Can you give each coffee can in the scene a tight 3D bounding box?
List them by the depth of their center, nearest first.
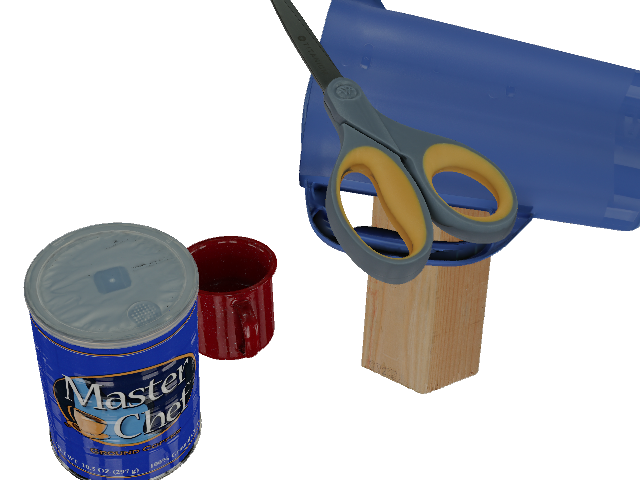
[{"bbox_3d":[-0.128,0.074,0.678,0.103,0.140,0.103,2,42,-2],"label":"coffee can"}]

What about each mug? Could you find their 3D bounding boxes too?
[{"bbox_3d":[-0.079,0.060,0.964,0.093,0.081,0.117,-15,36,-20],"label":"mug"}]

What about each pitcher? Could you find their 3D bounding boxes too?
[{"bbox_3d":[0.107,-0.070,0.729,0.243,0.149,0.145,11,36,3],"label":"pitcher"}]

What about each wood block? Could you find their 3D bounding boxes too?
[{"bbox_3d":[0.108,0.035,1.067,0.090,0.206,0.090,-12,23,-42],"label":"wood block"}]

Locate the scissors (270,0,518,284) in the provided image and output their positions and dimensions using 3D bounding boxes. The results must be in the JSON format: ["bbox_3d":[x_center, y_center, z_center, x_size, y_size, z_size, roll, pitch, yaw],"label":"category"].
[{"bbox_3d":[0.032,-0.062,0.513,0.096,0.202,0.016,-1,-40,-12],"label":"scissors"}]
